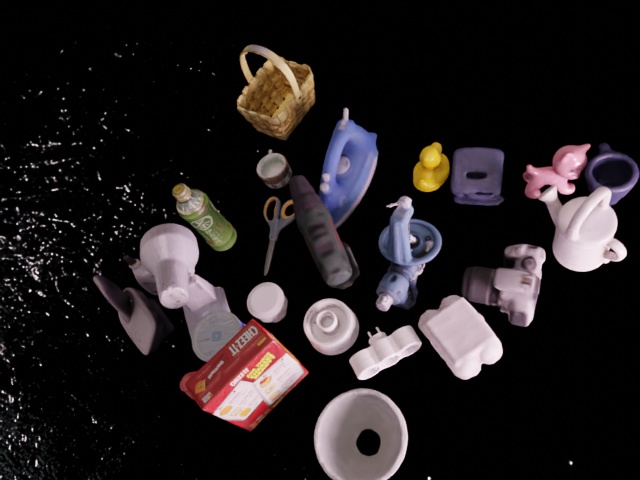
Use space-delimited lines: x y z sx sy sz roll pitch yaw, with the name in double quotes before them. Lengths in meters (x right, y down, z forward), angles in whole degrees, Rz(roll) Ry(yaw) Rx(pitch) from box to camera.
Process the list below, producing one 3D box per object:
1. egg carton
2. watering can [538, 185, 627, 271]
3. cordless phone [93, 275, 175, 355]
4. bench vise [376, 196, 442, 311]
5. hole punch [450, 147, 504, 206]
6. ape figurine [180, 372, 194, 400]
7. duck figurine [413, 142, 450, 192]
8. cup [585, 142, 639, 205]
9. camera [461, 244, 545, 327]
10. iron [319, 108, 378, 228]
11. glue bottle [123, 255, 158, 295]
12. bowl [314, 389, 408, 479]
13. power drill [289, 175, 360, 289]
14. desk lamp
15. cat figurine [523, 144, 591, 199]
"egg carton" 0.260 0.177 1.061 0.107 0.069 0.150 -35 58 -3
"watering can" 0.470 -0.030 1.032 0.172 0.194 0.101 22 71 27
"cordless phone" -0.408 0.154 1.218 0.094 0.185 0.147 -46 59 -9
"bench vise" 0.165 0.028 1.083 0.121 0.220 0.207 0 63 18
"hole punch" 0.329 -0.132 1.192 0.108 0.091 0.101 4 64 20
"ape figurine" -0.249 0.293 1.148 0.076 0.092 0.077 -28 58 2
"duck figurine" 0.238 -0.163 1.241 0.077 0.086 0.105 22 71 27
"cup" 0.556 -0.120 1.111 0.091 0.095 0.117 -8 61 14
"camera" 0.341 0.072 1.073 0.136 0.101 0.143 10 66 22
"iron" 0.042 -0.158 1.269 0.118 0.142 0.258 9 66 22
"glue bottle" -0.378 0.074 1.259 0.078 0.173 0.037 -2 62 17
"bowl" 0.078 0.356 1.020 0.167 0.075 0.167 -8 61 14
"power drill" 0.011 0.004 1.152 0.075 0.209 0.229 -26 58 3
"desk lamp" -0.278 0.094 1.192 0.118 0.214 0.203 -27 58 3
"cat figurine" 0.471 -0.145 1.138 0.127 0.118 0.067 -9 60 13
